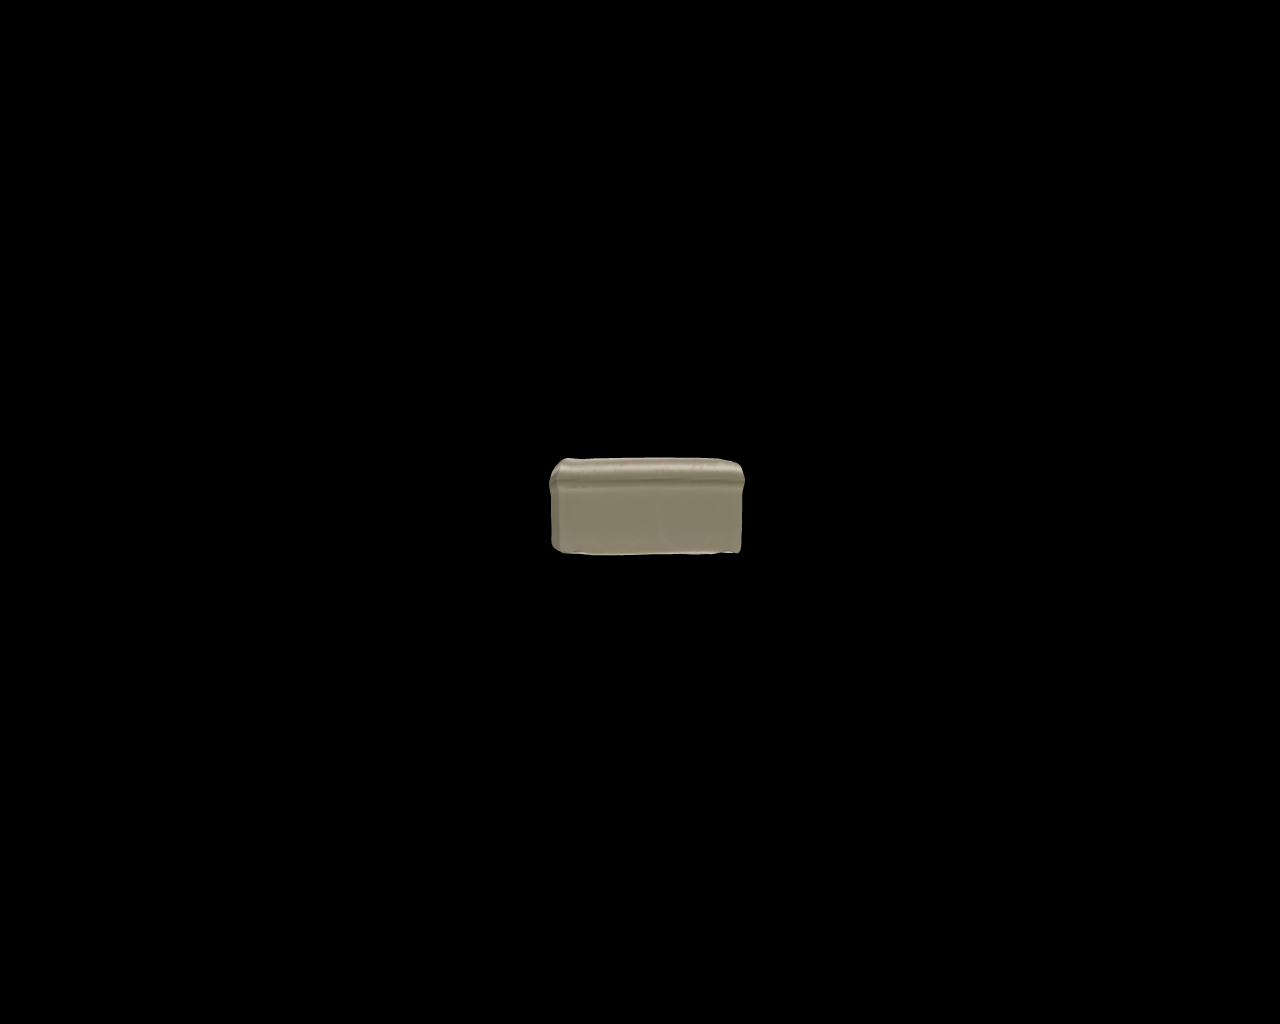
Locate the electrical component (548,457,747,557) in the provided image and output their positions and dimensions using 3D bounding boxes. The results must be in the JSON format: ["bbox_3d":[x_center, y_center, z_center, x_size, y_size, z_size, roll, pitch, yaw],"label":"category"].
[{"bbox_3d":[0.001,-0.003,0.650,0.109,0.056,0.108,0,0,-7],"label":"electrical component"}]
